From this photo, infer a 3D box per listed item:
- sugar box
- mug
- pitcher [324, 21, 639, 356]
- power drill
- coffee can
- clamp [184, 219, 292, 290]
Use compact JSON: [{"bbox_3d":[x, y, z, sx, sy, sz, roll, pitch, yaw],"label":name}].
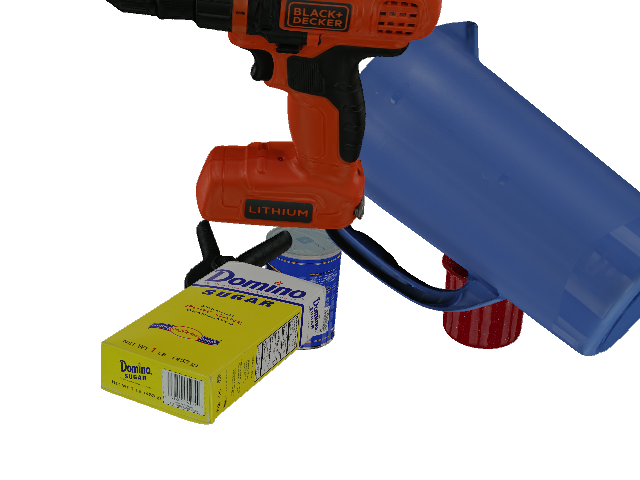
[{"bbox_3d":[-0.075,0.070,0.802,0.093,0.048,0.176,15,27,22],"label":"sugar box"},{"bbox_3d":[0.166,0.052,1.104,0.093,0.081,0.117,-4,28,-9],"label":"mug"},{"bbox_3d":[0.122,-0.025,0.751,0.243,0.149,0.144,41,53,21],"label":"pitcher"},{"bbox_3d":[-0.033,-0.089,0.612,0.184,0.057,0.188,5,-41,-3],"label":"power drill"},{"bbox_3d":[-0.026,0.061,1.435,0.103,0.140,0.103,4,24,-2],"label":"coffee can"},{"bbox_3d":[-0.100,0.034,1.250,0.120,0.039,0.171,-2,40,10],"label":"clamp"}]
